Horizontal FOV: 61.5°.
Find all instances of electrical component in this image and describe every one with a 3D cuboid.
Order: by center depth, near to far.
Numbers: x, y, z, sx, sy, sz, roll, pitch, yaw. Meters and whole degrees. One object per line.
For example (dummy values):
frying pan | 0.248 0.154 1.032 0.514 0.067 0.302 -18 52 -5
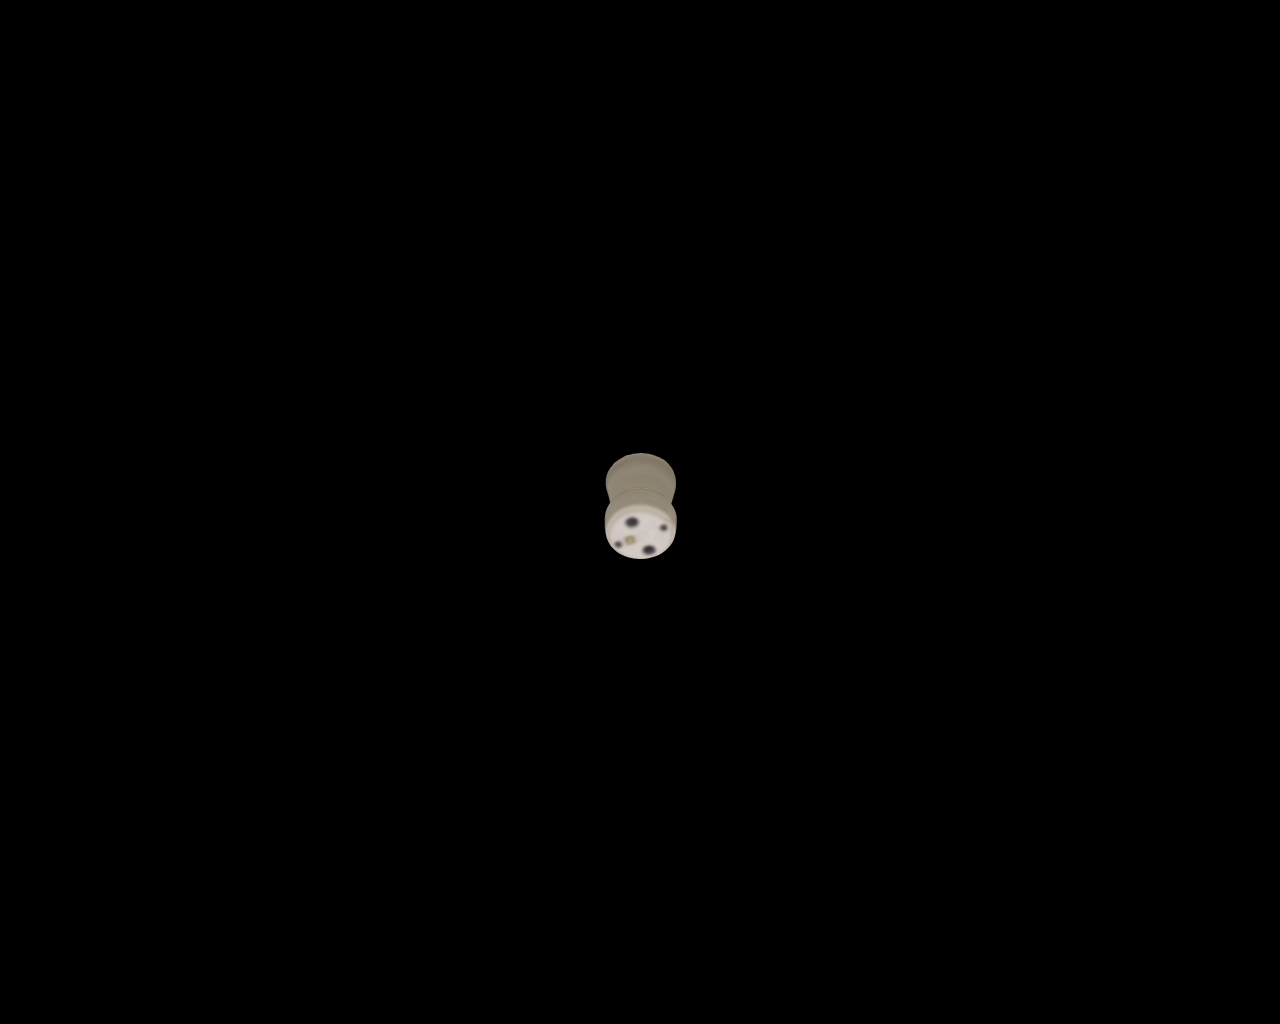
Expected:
electrical component | 0.001 -0.003 0.650 0.045 0.044 0.055 0 39 0
